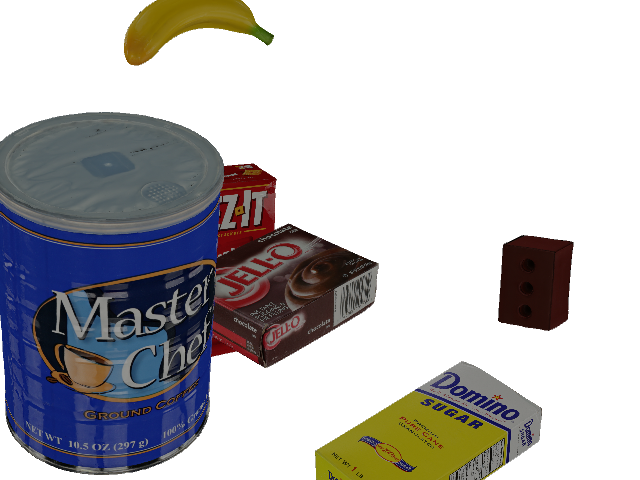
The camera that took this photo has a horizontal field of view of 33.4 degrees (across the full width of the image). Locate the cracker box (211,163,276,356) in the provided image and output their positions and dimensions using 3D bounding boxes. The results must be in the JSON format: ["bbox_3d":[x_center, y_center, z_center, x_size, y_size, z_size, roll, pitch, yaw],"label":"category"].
[{"bbox_3d":[-0.137,0.029,1.222,0.163,0.214,0.072,-8,23,-29],"label":"cracker box"}]

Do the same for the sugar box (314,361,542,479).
[{"bbox_3d":[0.091,0.170,0.884,0.175,0.048,0.093,-28,41,-31],"label":"sugar box"}]

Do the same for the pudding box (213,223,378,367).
[{"bbox_3d":[-0.030,0.035,0.732,0.090,0.039,0.113,25,35,37],"label":"pudding box"}]

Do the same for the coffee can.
[{"bbox_3d":[-0.100,0.024,0.506,0.102,0.140,0.103,5,31,-3],"label":"coffee can"}]

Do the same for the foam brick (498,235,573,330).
[{"bbox_3d":[0.201,0.039,0.995,0.053,0.078,0.051,9,16,31],"label":"foam brick"}]

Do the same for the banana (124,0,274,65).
[{"bbox_3d":[-0.124,-0.208,1.019,0.070,0.037,0.197,45,38,19],"label":"banana"}]
